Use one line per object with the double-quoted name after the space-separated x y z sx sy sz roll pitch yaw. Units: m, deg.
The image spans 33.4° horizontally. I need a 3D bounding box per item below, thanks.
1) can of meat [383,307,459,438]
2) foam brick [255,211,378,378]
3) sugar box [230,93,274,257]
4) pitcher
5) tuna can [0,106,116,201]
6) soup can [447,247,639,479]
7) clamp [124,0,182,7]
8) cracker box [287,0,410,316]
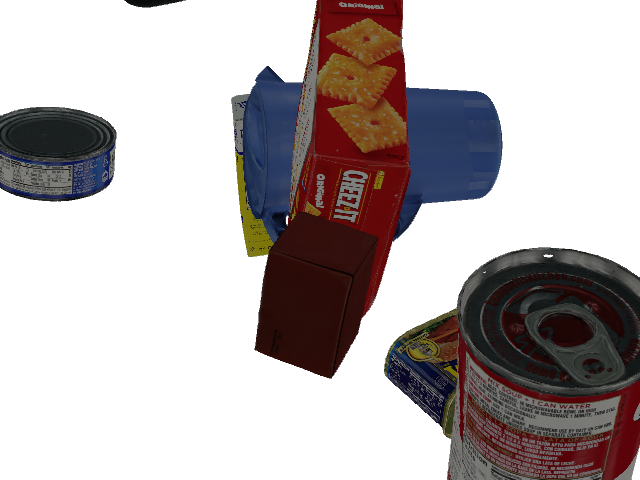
0.118 0.109 0.912 0.101 0.057 0.084 -20 41 -31 "can of meat"
-0.003 0.032 0.636 0.053 0.078 0.051 19 35 12 "foam brick"
-0.078 -0.079 1.277 0.048 0.176 0.093 -9 25 -5 "sugar box"
0.048 -0.080 1.039 0.242 0.149 0.145 -2 30 -13 "pitcher"
-0.184 -0.060 0.733 0.086 0.034 0.086 6 29 -3 "tuna can"
0.079 0.063 0.378 0.068 0.102 0.068 -1 39 1 "soup can"
-0.022 -0.150 0.558 0.171 0.039 0.120 4 42 10 "clamp"
0.019 -0.074 0.793 0.072 0.213 0.164 7 -43 -5 "cracker box"
